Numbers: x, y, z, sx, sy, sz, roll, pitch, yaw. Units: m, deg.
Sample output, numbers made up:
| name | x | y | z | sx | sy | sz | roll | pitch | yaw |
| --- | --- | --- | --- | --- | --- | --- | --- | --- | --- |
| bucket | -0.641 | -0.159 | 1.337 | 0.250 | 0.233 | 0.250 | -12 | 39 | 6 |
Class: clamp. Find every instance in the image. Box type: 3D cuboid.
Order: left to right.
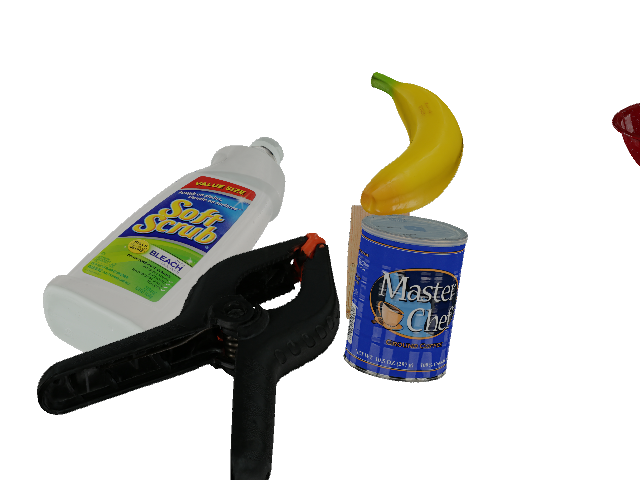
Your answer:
| name | x | y | z | sx | sy | sz | roll | pitch | yaw |
| --- | --- | --- | --- | --- | --- | --- | --- | --- | --- |
| clamp | -0.036 | 0.054 | 0.517 | 0.120 | 0.039 | 0.171 | 31 | 48 | 26 |

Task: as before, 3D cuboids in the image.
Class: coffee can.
| name | x | y | z | sx | sy | sz | roll | pitch | yaw |
| --- | --- | --- | --- | --- | --- | --- | --- | --- | --- |
| coffee can | 0.082 | 0.054 | 1.037 | 0.103 | 0.140 | 0.103 | 7 | 13 | -2 |

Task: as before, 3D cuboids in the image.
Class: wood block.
| name | x | y | z | sx | sy | sz | roll | pitch | yaw |
| --- | --- | --- | --- | --- | --- | --- | --- | --- | --- |
| wood block | 0.086 | 0.031 | 1.560 | 0.091 | 0.090 | 0.206 | 4 | 25 | 0 |

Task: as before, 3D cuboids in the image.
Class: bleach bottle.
| name | x | y | z | sx | sy | sz | roll | pitch | yaw |
| --- | --- | --- | --- | --- | --- | --- | --- | --- | --- |
| bleach bottle | -0.107 | -0.007 | 0.861 | 0.103 | 0.068 | 0.250 | 24 | 48 | 13 |

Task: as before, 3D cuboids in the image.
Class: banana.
| name | x | y | z | sx | sy | sz | roll | pitch | yaw |
| --- | --- | --- | --- | --- | --- | --- | --- | --- | --- |
| banana | 0.065 | -0.064 | 0.744 | 0.069 | 0.037 | 0.197 | 4 | 30 | 2 |

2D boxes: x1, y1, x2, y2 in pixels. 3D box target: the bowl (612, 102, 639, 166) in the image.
| name | x | y | z | sx | sy | sz | roll | pitch | yaw |
| --- | --- | --- | --- | --- | --- | --- | --- | --- | --- |
| bowl | 0.349 | -0.086 | 0.971 | 0.162 | 0.055 | 0.162 | -5 | 22 | 2 |
